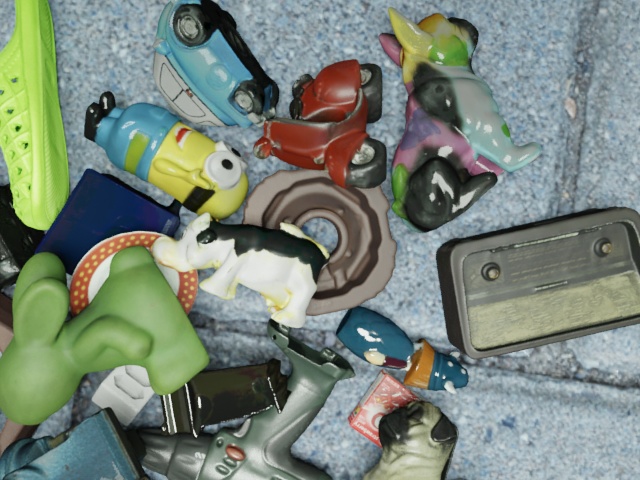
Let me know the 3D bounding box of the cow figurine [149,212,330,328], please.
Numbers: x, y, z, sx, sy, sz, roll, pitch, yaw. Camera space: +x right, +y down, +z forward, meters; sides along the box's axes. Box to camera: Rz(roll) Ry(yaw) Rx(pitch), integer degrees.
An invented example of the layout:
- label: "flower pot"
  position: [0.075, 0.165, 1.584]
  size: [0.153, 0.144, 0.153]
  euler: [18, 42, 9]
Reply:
- label: "cow figurine"
  position: [-0.079, 0.015, 0.537]
  size: [0.167, 0.068, 0.098]
  euler: [24, 86, -6]

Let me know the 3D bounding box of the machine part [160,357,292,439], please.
- label: "machine part"
  position: [-0.100, 0.153, 0.542]
  size: [0.139, 0.039, 0.084]
  euler: [-9, 78, 11]

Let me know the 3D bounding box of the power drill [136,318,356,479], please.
- label: "power drill"
  position: [-0.071, 0.194, 0.589]
  size: [0.232, 0.086, 0.207]
  euler: [28, 84, -1]

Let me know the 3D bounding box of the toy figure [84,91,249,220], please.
- label: "toy figure"
  position: [-0.160, -0.089, 0.580]
  size: [0.180, 0.089, 0.082]
  euler: [25, 61, -5]

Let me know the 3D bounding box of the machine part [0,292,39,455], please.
- label: "machine part"
  position: [-0.392, 0.151, 0.565]
  size: [0.201, 0.087, 0.201]
  euler: [34, 88, -2]

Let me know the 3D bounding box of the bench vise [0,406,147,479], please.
- label: "bench vise"
  position: [-0.256, 0.237, 0.456]
  size: [0.241, 0.223, 0.129]
  euler: [-32, 91, -5]

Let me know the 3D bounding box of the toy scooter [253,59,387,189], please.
- label: "toy scooter"
  position: [0.001, -0.125, 0.569]
  size: [0.135, 0.075, 0.184]
  euler: [-1, 51, 6]

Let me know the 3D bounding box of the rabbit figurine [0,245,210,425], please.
- label: "rabbit figurine"
  position: [-0.208, 0.091, 0.478]
  size: [0.170, 0.121, 0.158]
  euler: [-31, 119, -22]

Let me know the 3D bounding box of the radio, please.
- label: "radio"
  position: [0.254, 0.044, 0.612]
  size: [0.230, 0.073, 0.131]
  euler: [-12, 91, -4]

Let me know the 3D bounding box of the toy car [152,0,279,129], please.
- label: "toy car"
  position: [-0.122, -0.180, 0.583]
  size: [0.103, 0.109, 0.161]
  euler: [-30, 104, 19]

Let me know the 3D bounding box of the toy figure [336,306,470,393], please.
- label: "toy figure"
  position: [0.094, 0.127, 0.609]
  size: [0.154, 0.057, 0.064]
  euler: [30, 67, 0]

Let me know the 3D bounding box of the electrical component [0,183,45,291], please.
- label: "electrical component"
  position: [-0.336, -0.005, 0.544]
  size: [0.058, 0.134, 0.115]
  euler: [-31, 94, -3]

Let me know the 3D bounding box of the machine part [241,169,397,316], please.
- label: "machine part"
  position: [-0.001, -0.002, 0.605]
  size: [0.179, 0.056, 0.179]
  euler: [0, 91, -4]

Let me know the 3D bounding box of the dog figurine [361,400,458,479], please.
- label: "dog figurine"
  position: [0.078, 0.281, 0.568]
  size: [0.121, 0.172, 0.190]
  euler: [32, 54, 14]

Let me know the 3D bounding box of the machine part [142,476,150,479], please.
- label: "machine part"
  position: [-0.175, 0.349, 0.584]
  size: [0.079, 0.079, 0.243]
  euler: [-34, 92, -3]

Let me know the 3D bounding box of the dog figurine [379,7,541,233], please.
- label: "dog figurine"
  position: [0.118, -0.140, 0.591]
  size: [0.191, 0.108, 0.219]
  euler: [-36, 88, 0]

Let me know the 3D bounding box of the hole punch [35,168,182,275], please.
- label: "hole punch"
  position: [-0.224, -0.006, 0.576]
  size: [0.116, 0.092, 0.142]
  euler: [31, 85, -7]
